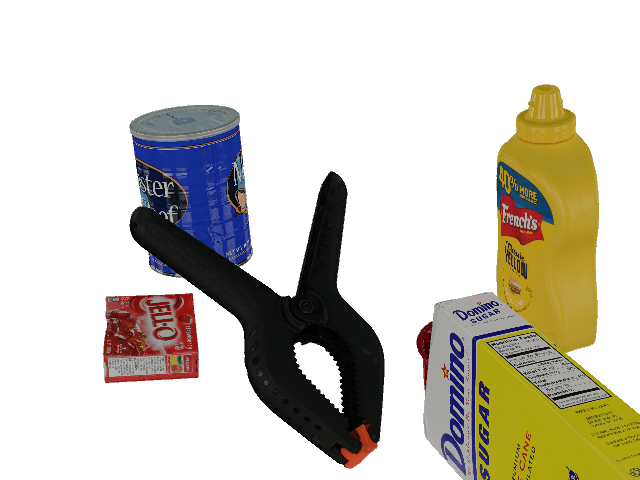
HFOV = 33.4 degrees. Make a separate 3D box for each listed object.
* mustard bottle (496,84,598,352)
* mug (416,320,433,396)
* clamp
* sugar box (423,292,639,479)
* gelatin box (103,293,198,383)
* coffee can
[{"bbox_3d":[0.163,-0.020,0.774,0.058,0.192,0.096,-13,28,-15],"label":"mustard bottle"},{"bbox_3d":[0.150,0.126,1.082,0.093,0.081,0.117,9,35,22],"label":"mug"},{"bbox_3d":[-0.026,0.049,0.692,0.164,0.210,0.036,-6,-28,-27],"label":"clamp"},{"bbox_3d":[0.114,0.107,0.545,0.048,0.093,0.176,-11,28,-25],"label":"sugar box"},{"bbox_3d":[-0.136,0.076,0.858,0.073,0.030,0.089,-2,29,-8],"label":"gelatin box"},{"bbox_3d":[-0.122,-0.049,1.017,0.103,0.140,0.103,-4,21,1],"label":"coffee can"}]
